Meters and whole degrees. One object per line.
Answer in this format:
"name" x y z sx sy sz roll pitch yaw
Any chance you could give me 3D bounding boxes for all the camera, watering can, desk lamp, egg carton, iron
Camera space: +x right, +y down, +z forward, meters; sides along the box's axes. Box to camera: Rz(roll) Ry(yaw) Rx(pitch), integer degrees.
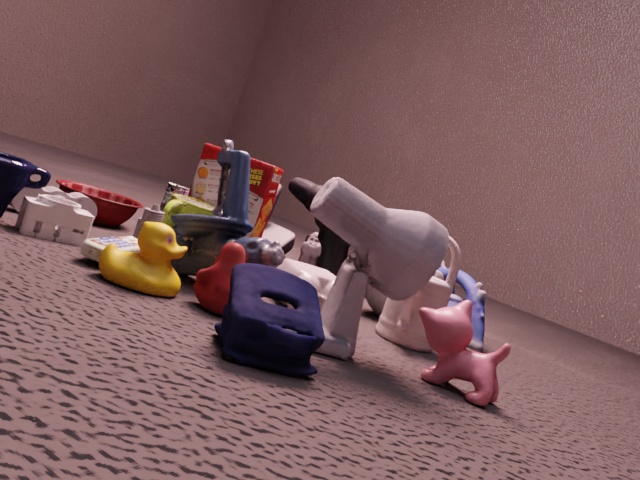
"camera" 0.020 0.045 1.408 0.137 0.101 0.143 19 4 2
"watering can" 0.171 0.079 0.966 0.101 0.194 0.173 19 4 -2
"desk lamp" 0.041 0.039 0.740 0.204 0.213 0.117 18 4 -18
"egg carton" -0.018 0.081 0.934 0.107 0.069 0.150 18 4 -21
"iron" 0.296 0.132 1.232 0.119 0.141 0.257 18 4 -21

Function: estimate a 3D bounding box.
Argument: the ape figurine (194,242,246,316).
"ape figurine" -0.119 0.048 0.740 0.078 0.092 0.076 19 4 -6

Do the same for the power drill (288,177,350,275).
"power drill" 0.010 0.004 1.126 0.229 0.208 0.076 20 4 17

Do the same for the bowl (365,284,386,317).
"bowl" 0.155 0.126 1.125 0.167 0.075 0.167 19 4 -1

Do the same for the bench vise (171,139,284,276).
"bench vise" -0.122 -0.029 0.845 0.207 0.220 0.122 20 4 17

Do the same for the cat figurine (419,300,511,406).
"cat figurine" 0.187 0.140 0.759 0.127 0.118 0.067 21 4 27

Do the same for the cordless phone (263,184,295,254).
"cordless phone" -0.117 -0.046 1.381 0.147 0.185 0.094 22 5 36

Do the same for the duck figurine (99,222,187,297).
"duck figurine" -0.218 0.018 0.723 0.105 0.086 0.077 18 4 -15

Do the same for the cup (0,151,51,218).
"cup" -0.447 -0.073 0.800 0.118 0.095 0.091 16 5 -43

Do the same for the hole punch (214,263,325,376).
"hole punch" -0.048 0.082 0.609 0.109 0.091 0.101 18 4 -20
